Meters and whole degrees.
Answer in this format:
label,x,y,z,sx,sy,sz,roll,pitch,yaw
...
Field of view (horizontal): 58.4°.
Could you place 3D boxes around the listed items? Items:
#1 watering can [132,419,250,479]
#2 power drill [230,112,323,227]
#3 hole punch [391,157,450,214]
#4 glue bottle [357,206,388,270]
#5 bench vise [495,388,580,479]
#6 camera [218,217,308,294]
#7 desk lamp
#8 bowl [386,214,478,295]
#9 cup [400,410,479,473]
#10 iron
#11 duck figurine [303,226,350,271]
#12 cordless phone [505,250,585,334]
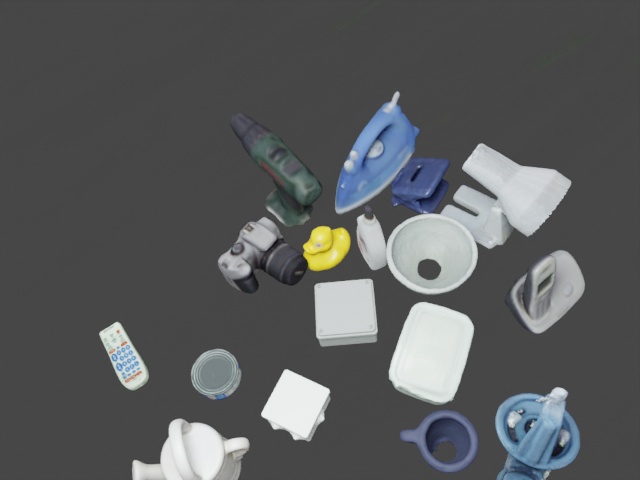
label,x,y,z,sx,sy,sz,roll,pitch,yaw
watering can,-0.199,0.340,0.883,0.173,0.194,0.100,-36,61,-13
power drill,-0.082,-0.126,1.135,0.076,0.209,0.229,-41,63,-16
hole punch,0.201,-0.118,1.161,0.101,0.091,0.109,25,66,20
glue bottle,0.093,-0.013,1.066,0.037,0.173,0.078,-26,59,-8
bench vise,0.317,0.306,0.819,0.121,0.220,0.207,1,60,9
camera,-0.104,0.037,1.104,0.136,0.101,0.143,32,68,23
desk lamp,0.330,-0.074,1.046,0.202,0.214,0.118,30,68,23
bowl,0.208,0.038,1.078,0.167,0.075,0.167,-3,59,6
cup,0.184,0.323,0.900,0.117,0.095,0.091,3,60,10
iron,0.103,-0.183,1.183,0.118,0.142,0.259,28,67,22
duck figurine,0.010,0.004,1.118,0.105,0.086,0.077,-34,61,-12
cordless phone,0.393,0.066,0.972,0.148,0.185,0.094,-40,62,-15
